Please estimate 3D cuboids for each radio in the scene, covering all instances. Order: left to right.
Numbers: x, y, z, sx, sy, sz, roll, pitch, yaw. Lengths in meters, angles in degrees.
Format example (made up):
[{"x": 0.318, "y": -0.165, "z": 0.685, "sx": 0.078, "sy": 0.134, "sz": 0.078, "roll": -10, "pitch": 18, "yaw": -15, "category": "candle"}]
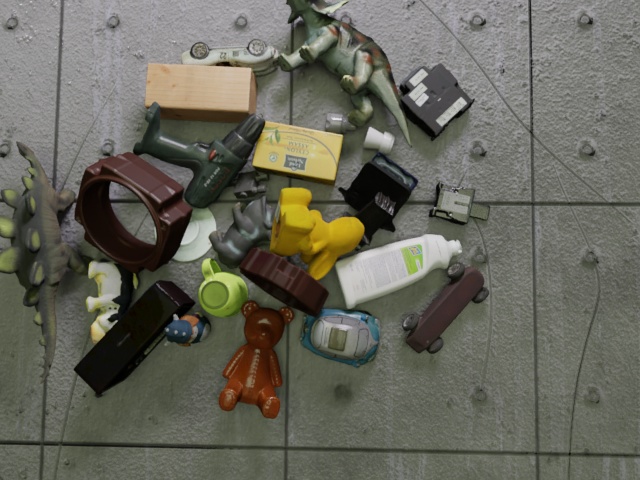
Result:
[{"x": -0.352, "y": 0.182, "z": 1.043, "sx": 0.073, "sy": 0.131, "sz": 0.229, "roll": 44, "pitch": 88, "yaw": 4, "category": "radio"}]

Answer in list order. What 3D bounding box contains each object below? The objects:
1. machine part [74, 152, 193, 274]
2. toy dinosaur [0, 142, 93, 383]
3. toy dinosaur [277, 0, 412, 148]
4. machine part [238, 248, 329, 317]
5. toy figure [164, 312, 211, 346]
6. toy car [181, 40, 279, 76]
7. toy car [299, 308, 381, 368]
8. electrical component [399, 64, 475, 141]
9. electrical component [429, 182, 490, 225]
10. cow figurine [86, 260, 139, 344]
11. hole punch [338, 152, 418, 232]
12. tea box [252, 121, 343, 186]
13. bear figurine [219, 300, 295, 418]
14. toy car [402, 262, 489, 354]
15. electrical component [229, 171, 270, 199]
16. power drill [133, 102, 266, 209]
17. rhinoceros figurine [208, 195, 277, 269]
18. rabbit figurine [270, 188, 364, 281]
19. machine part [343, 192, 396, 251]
[{"x": -0.363, "y": -0.048, "z": 1.035, "sx": 0.201, "sy": 0.087, "sz": 0.201, "roll": 34, "pitch": 123, "yaw": 4, "category": "machine part"}, {"x": -0.537, "y": 0.028, "z": 1.028, "sx": 0.105, "sy": 0.198, "sz": 0.471, "roll": -16, "pitch": 84, "yaw": 4, "category": "toy dinosaur"}, {"x": 0.062, "y": -0.366, "z": 1.078, "sx": 0.405, "sy": 0.131, "sz": 0.192, "roll": 40, "pitch": 68, "yaw": -8, "category": "toy dinosaur"}, {"x": -0.067, "y": 0.079, "z": 1.019, "sx": 0.179, "sy": 0.179, "sz": 0.056, "roll": 30, "pitch": 77, "yaw": 4, "category": "machine part"}, {"x": -0.251, "y": 0.171, "z": 1.029, "sx": 0.058, "sy": 0.154, "sz": 0.064, "roll": -11, "pitch": 85, "yaw": 4, "category": "toy figure"}, {"x": -0.182, "y": -0.368, "z": 1.105, "sx": 0.202, "sy": 0.073, "sz": 0.056, "roll": -2, "pitch": 82, "yaw": 2, "category": "toy car"}, {"x": 0.041, "y": 0.185, "z": 1.046, "sx": 0.162, "sy": 0.103, "sz": 0.109, "roll": 12, "pitch": 86, "yaw": 1, "category": "toy car"}, {"x": 0.228, "y": -0.287, "z": 1.094, "sx": 0.115, "sy": 0.058, "sz": 0.134, "roll": -41, "pitch": 85, "yaw": -3, "category": "electrical component"}, {"x": 0.286, "y": -0.067, "z": 1.083, "sx": 0.119, "sy": 0.048, "sz": 0.074, "roll": 17, "pitch": 88, "yaw": 5, "category": "electrical component"}, {"x": -0.417, "y": 0.123, "z": 1.083, "sx": 0.098, "sy": 0.068, "sz": 0.167, "roll": -1, "pitch": 87, "yaw": -19, "category": "cow figurine"}, {"x": 0.123, "y": -0.102, "z": 1.078, "sx": 0.142, "sy": 0.092, "sz": 0.115, "roll": 36, "pitch": 126, "yaw": 0, "category": "hole punch"}, {"x": -0.043, "y": -0.175, "z": 1.090, "sx": 0.170, "sy": 0.068, "sz": 0.098, "roll": 9, "pitch": 86, "yaw": 2, "category": "tea box"}, {"x": -0.116, "y": 0.223, "z": 1.038, "sx": 0.120, "sy": 0.132, "sz": 0.195, "roll": 15, "pitch": 92, "yaw": -7, "category": "bear figurine"}, {"x": 0.246, "y": 0.136, "z": 1.066, "sx": 0.089, "sy": 0.053, "sz": 0.202, "roll": 42, "pitch": 90, "yaw": -16, "category": "toy car"}, {"x": -0.150, "y": -0.110, "z": 1.092, "sx": 0.094, "sy": 0.021, "sz": 0.063, "roll": -6, "pitch": 48, "yaw": 18, "category": "electrical component"}, {"x": -0.243, "y": -0.189, "z": 1.051, "sx": 0.207, "sy": 0.086, "sz": 0.232, "roll": 24, "pitch": 112, "yaw": -20, "category": "power drill"}, {"x": -0.133, "y": -0.024, "z": 1.080, "sx": 0.190, "sy": 0.073, "sz": 0.112, "roll": -41, "pitch": 85, "yaw": -1, "category": "rhinoceros figurine"}, {"x": -0.002, "y": -0.003, "z": 1.018, "sx": 0.173, "sy": 0.122, "sz": 0.162, "roll": 2, "pitch": 118, "yaw": -18, "category": "rabbit figurine"}, {"x": 0.091, "y": -0.038, "z": 1.056, "sx": 0.084, "sy": 0.039, "sz": 0.139, "roll": 50, "pitch": 131, "yaw": 2, "category": "machine part"}]
